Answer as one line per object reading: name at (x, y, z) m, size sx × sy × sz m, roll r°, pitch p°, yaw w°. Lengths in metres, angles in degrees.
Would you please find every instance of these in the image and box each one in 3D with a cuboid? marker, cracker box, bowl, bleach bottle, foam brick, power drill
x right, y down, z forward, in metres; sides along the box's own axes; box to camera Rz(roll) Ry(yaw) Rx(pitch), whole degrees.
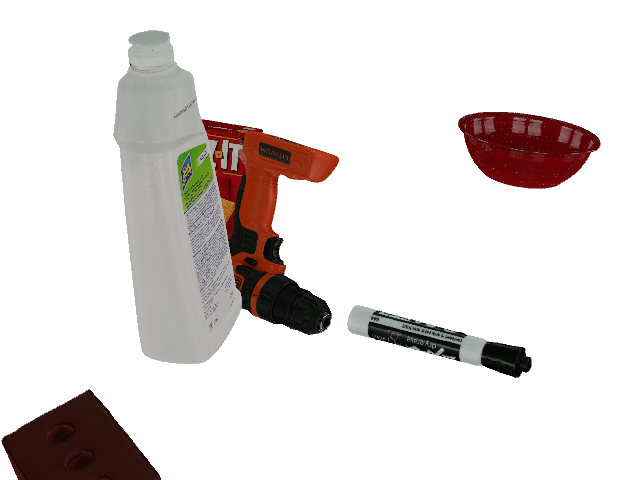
marker at (0.073, 0.063, 0.667) m, size 0.121 × 0.020 × 0.020 m, roll 13°, pitch 6°, yaw 29°
cracker box at (-0.183, -0.071, 1.603) m, size 0.164 × 0.214 × 0.072 m, roll 10°, pitch 19°, yaw 6°
bowl at (0.234, -0.100, 1.221) m, size 0.162 × 0.055 × 0.162 m, roll 5°, pitch 22°, yaw -2°
bleach bottle at (-0.109, -0.035, 0.795) m, size 0.068 × 0.251 × 0.102 m, roll 5°, pitch 32°, yaw 13°
foam brick at (-0.114, 0.124, 0.528) m, size 0.052 × 0.051 × 0.078 m, roll -28°, pitch 42°, yaw -25°
power drill at (-0.045, -0.010, 1.120) m, size 0.185 × 0.188 × 0.057 m, roll 22°, pitch 8°, yaw 32°
